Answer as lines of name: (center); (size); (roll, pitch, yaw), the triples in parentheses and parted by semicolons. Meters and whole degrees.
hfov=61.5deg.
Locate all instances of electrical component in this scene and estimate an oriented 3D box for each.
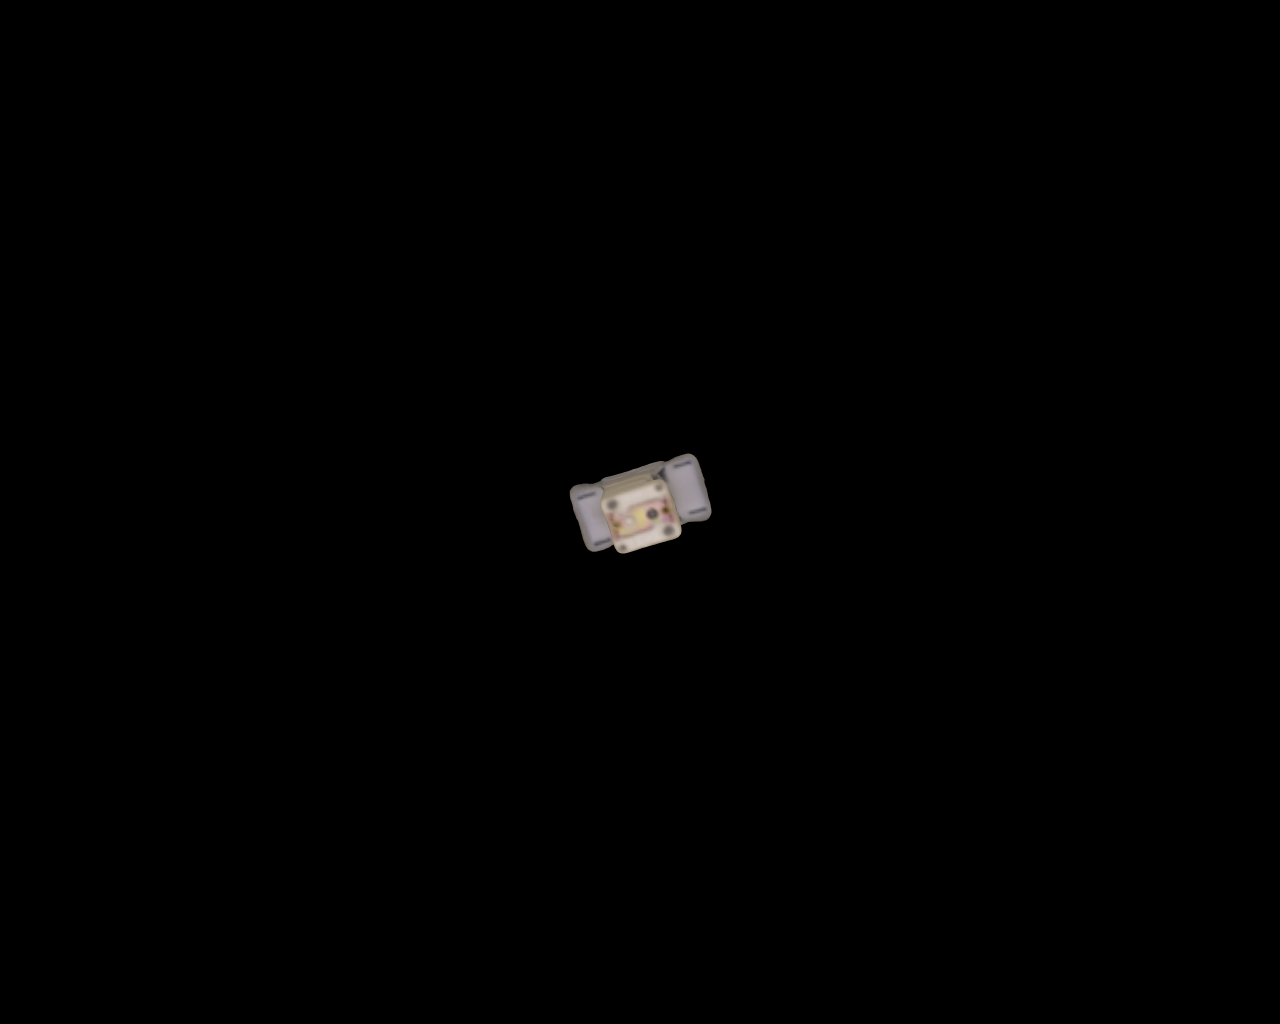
electrical component: (0.001, -0.003, 0.650); (0.081, 0.042, 0.064); (-18, 11, 4)
